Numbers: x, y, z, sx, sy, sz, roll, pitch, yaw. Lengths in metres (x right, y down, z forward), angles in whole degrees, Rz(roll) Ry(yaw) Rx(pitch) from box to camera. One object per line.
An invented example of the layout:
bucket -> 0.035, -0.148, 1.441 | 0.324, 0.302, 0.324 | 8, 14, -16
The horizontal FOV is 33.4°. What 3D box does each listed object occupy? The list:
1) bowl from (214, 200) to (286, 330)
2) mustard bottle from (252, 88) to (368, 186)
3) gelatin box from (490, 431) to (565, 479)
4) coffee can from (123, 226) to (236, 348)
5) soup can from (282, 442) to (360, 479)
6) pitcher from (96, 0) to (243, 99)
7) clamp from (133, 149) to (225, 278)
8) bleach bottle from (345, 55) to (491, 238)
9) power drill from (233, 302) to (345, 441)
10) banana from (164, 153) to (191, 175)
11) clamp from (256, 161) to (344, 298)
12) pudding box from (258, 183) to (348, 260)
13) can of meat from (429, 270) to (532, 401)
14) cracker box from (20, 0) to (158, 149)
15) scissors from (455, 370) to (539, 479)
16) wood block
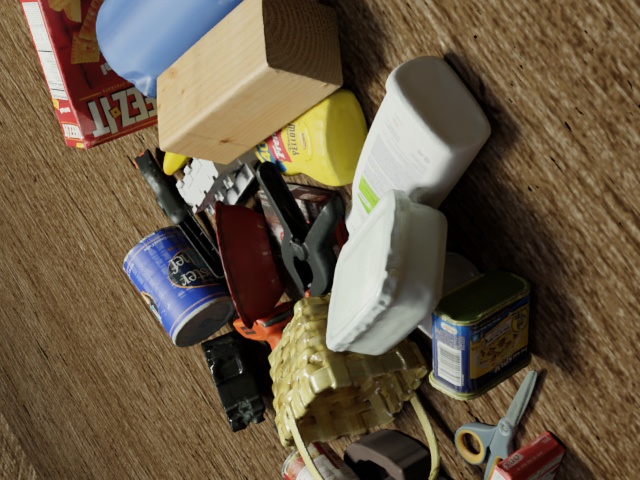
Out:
bowl -> -0.079, 0.024, 1.286 | 0.162, 0.055, 0.162 | -14, -90, -85
mustard bottle -> -0.027, -0.115, 1.138 | 0.192, 0.058, 0.096 | 14, 118, 54
gelatin box -> 0.195, 0.236, 1.041 | 0.030, 0.073, 0.089 | 44, 145, 32
coffee can -> -0.198, 0.065, 1.500 | 0.140, 0.102, 0.103 | 52, 148, 21
soup can -> 0.011, 0.296, 1.280 | 0.102, 0.068, 0.068 | 44, 145, 35
pitcher -> -0.140, -0.271, 1.142 | 0.149, 0.144, 0.243 | 54, 147, -7
clamp -> -0.195, -0.045, 1.454 | 0.210, 0.036, 0.164 | 51, 175, 41
bleach bottle -> 0.072, -0.061, 1.020 | 0.102, 0.068, 0.251 | 56, 152, 15
power drill -> -0.043, 0.178, 1.394 | 0.187, 0.057, 0.185 | 64, 153, -3
banana -> -0.167, -0.129, 1.340 | 0.037, 0.069, 0.198 | 39, 166, -6
clamp -> -0.007, 0.001, 1.140 | 0.120, 0.039, 0.171 | 28, 144, 48
pudding box -> -0.016, -0.015, 1.215 | 0.114, 0.039, 0.090 | 16, 127, 53
can of meat -> 0.147, 0.084, 0.974 | 0.058, 0.101, 0.084 | 27, 132, 43
cracker box -> -0.255, -0.237, 1.297 | 0.072, 0.164, 0.214 | 17, 126, 55
scissors -> 0.177, 0.184, 1.088 | 0.096, 0.016, 0.202 | 35, 139, 40
wood block -> -0.077, -0.160, 1.082 | 0.207, 0.090, 0.090 | -28, 60, 48
